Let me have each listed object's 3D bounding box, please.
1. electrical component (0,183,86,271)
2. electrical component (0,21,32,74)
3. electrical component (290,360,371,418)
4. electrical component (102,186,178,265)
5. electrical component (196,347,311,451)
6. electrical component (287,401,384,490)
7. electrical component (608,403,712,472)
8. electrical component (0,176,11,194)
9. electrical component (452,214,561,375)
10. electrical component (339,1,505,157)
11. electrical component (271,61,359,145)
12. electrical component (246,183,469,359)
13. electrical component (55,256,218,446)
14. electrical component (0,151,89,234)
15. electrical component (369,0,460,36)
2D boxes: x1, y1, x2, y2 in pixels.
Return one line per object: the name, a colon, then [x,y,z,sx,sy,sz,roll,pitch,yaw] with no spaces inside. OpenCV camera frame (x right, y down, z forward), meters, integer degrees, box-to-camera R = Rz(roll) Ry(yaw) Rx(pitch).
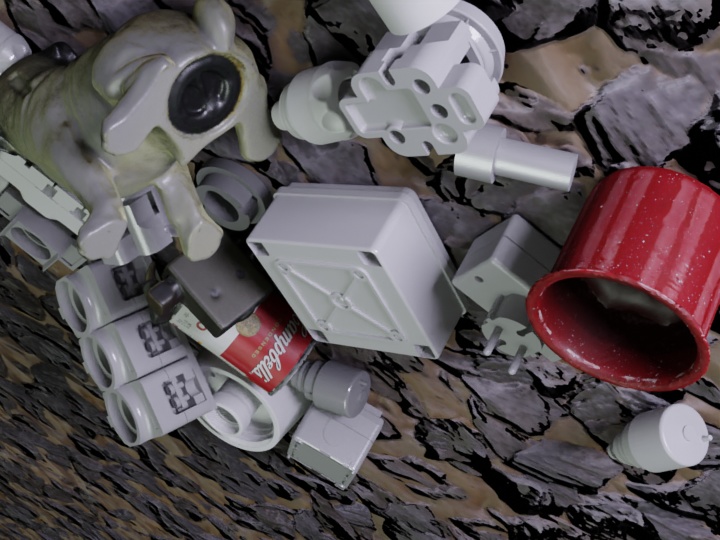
electrical component: [-0.244,-0.041,0.853,0.081,0.063,0.042,42,149,-16]
electrical component: [-0.253,-0.155,0.721,0.061,0.035,0.035,38,150,-6]
electrical component: [-0.028,0.093,0.878,0.078,0.040,0.040,16,147,26]
electrical component: [-0.157,-0.048,0.757,0.058,0.078,0.057,5,124,38]
electrical component: [-0.103,0.109,0.929,0.108,0.060,0.108,19,136,20]
electrical component: [-0.021,0.145,0.937,0.062,0.061,0.096,30,158,4]
electrical component: [0.193,0.113,0.708,0.040,0.040,0.078,38,150,-11]
electrical component: [-0.295,-0.092,0.843,0.062,0.043,0.043,42,149,-15]
electrical component: [0.096,0.026,0.630,0.083,0.075,0.047,38,150,-11]
electrical component: [0.036,-0.095,0.524,0.078,0.057,0.058,2,139,41]
electrical component: [-0.024,-0.091,0.599,0.062,0.043,0.043,-5,135,48]
electrical component: [0.000,0.000,0.699,0.109,0.056,0.108,6,142,37]
electrical component: [-0.193,0.066,0.902,0.089,0.062,0.150,-22,92,55]
electrical component: [-0.219,-0.071,0.798,0.089,0.050,0.056,40,149,-14]
electrical component: [0.010,-0.150,0.479,0.043,0.043,0.081,-4,135,45]
